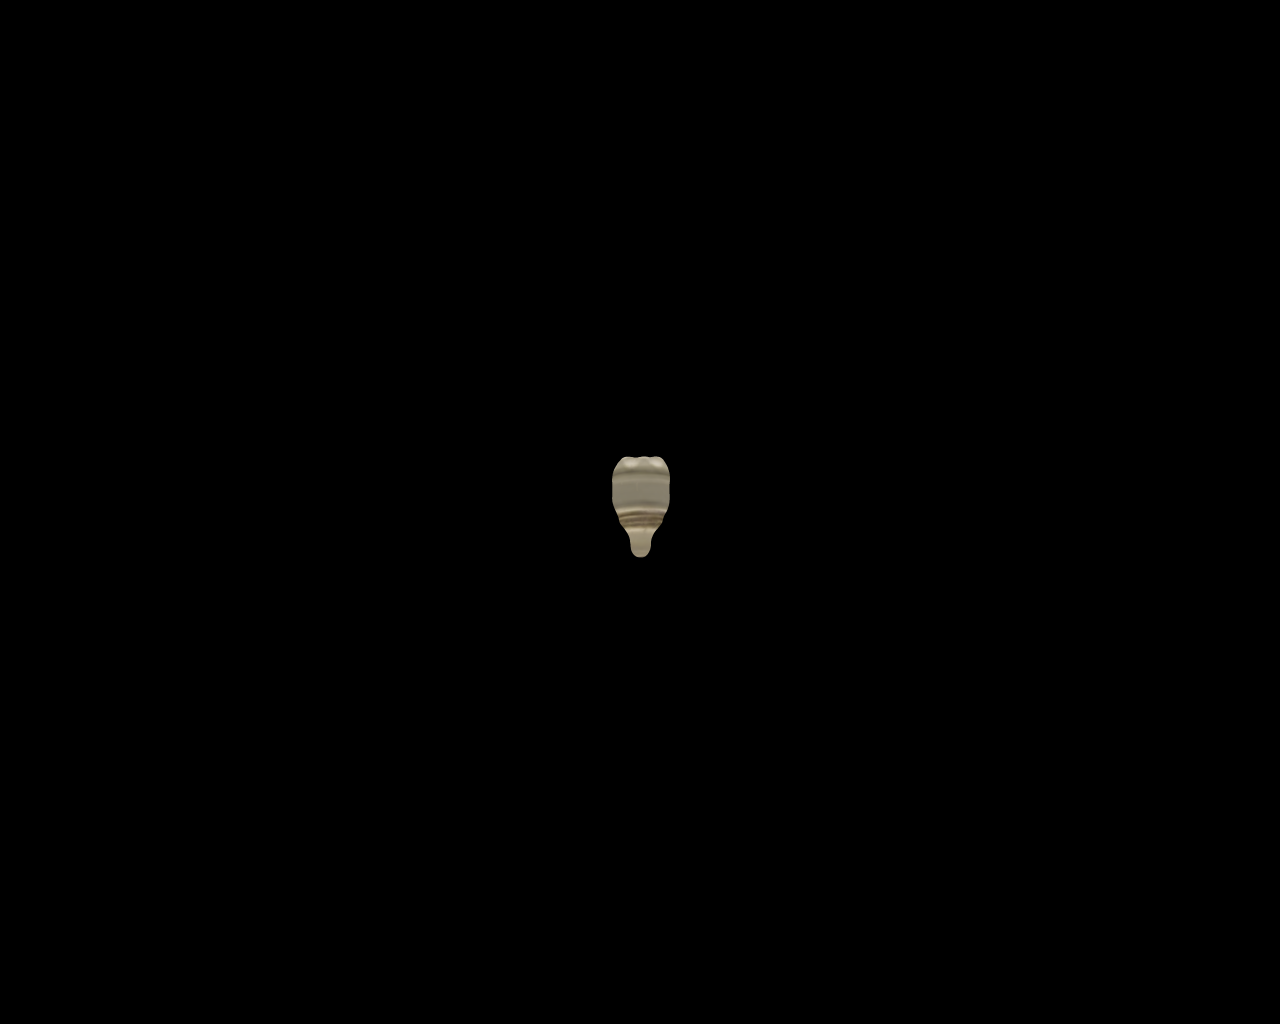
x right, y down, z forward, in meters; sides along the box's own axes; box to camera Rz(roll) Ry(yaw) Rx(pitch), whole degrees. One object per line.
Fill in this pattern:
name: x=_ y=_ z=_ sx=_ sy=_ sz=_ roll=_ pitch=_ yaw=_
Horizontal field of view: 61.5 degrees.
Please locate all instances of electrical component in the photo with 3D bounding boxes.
electrical component: x=0.001 y=-0.003 z=0.650 sx=0.035 sy=0.061 sz=0.035 roll=0 pitch=-7 yaw=0
